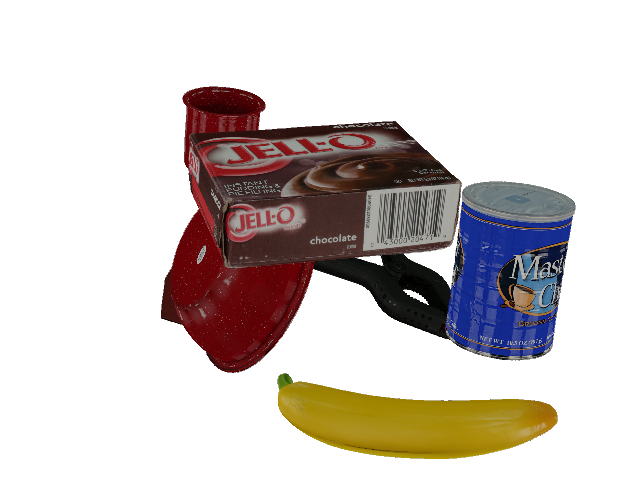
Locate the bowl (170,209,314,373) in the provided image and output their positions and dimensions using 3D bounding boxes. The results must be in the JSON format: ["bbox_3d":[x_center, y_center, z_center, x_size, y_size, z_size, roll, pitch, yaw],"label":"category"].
[{"bbox_3d":[-0.070,0.018,0.826,0.055,0.162,0.162,22,-12,-30],"label":"bowl"}]

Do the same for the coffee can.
[{"bbox_3d":[0.175,0.026,0.994,0.103,0.140,0.103,4,20,-2],"label":"coffee can"}]

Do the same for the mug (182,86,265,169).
[{"bbox_3d":[-0.109,-0.125,1.217,0.093,0.081,0.117,12,27,9],"label":"mug"}]

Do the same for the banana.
[{"bbox_3d":[0.051,0.113,0.697,0.198,0.037,0.069,6,31,20],"label":"banana"}]

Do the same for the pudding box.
[{"bbox_3d":[-0.001,-0.025,0.513,0.113,0.039,0.090,-3,26,-16],"label":"pudding box"}]

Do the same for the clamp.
[{"bbox_3d":[0.073,0.043,1.227,0.164,0.036,0.210,-17,49,-37],"label":"clamp"}]

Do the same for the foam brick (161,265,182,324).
[{"bbox_3d":[-0.112,0.054,1.052,0.078,0.051,0.053,17,33,8],"label":"foam brick"}]
